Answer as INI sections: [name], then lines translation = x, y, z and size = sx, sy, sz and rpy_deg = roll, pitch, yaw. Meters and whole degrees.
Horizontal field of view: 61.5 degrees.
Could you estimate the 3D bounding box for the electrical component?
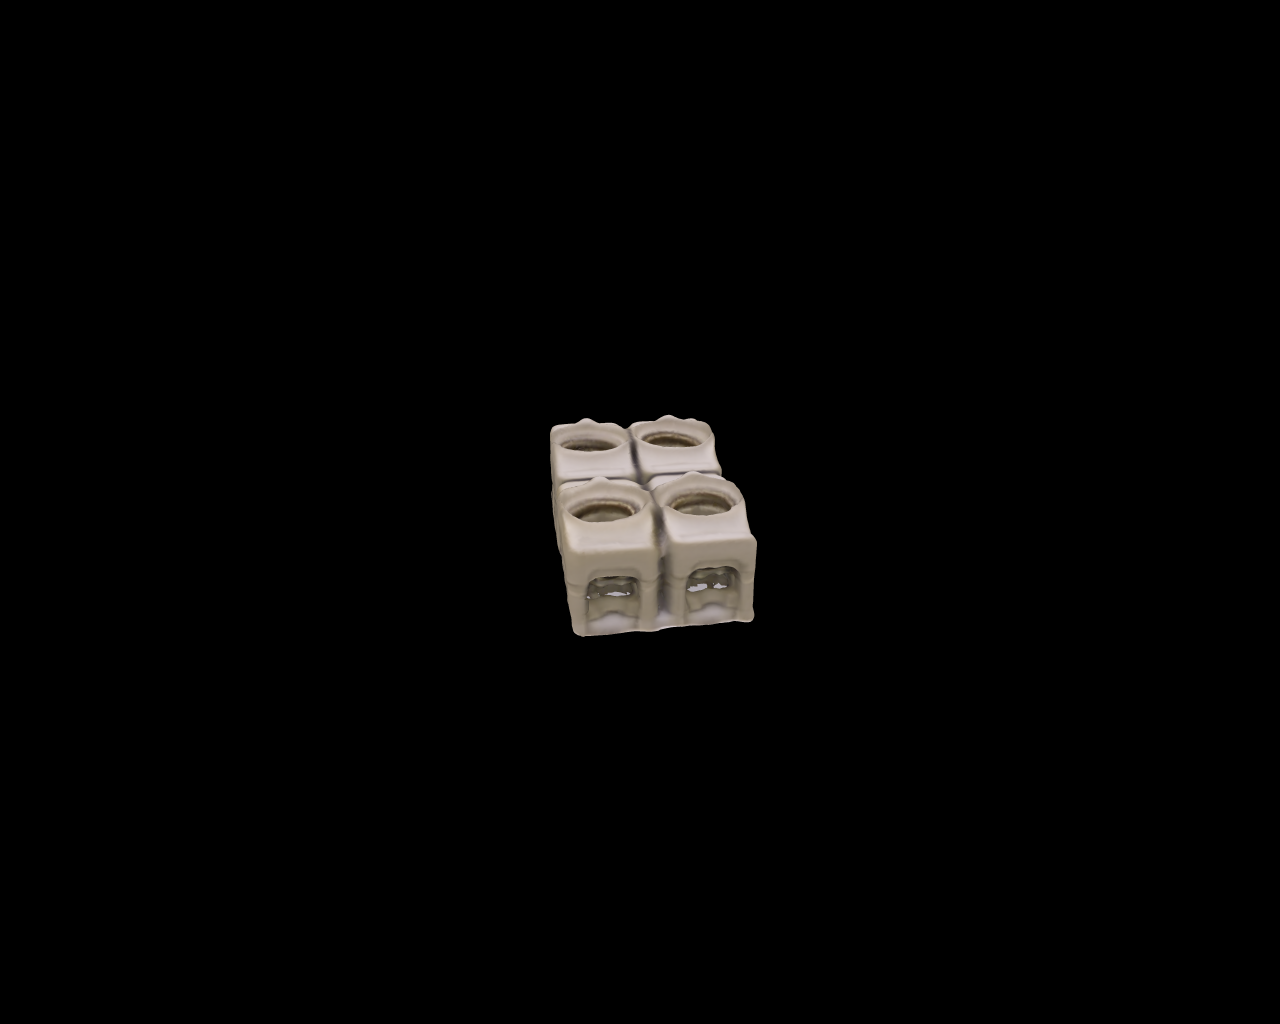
[electrical component]
translation = 0.001, -0.003, 0.650
size = 0.105, 0.060, 0.186
rpy_deg = -3, 26, -7
